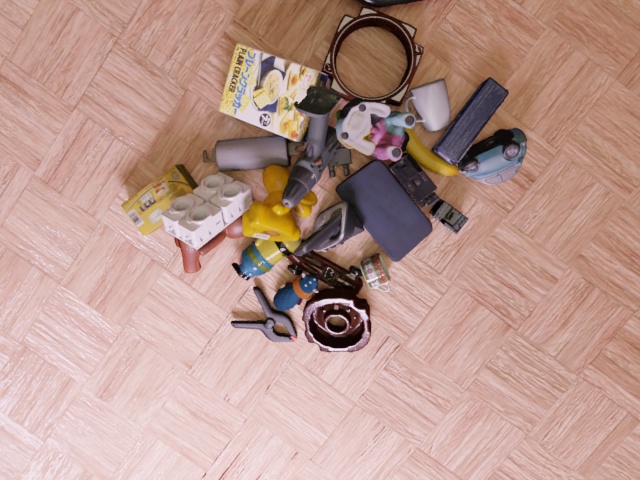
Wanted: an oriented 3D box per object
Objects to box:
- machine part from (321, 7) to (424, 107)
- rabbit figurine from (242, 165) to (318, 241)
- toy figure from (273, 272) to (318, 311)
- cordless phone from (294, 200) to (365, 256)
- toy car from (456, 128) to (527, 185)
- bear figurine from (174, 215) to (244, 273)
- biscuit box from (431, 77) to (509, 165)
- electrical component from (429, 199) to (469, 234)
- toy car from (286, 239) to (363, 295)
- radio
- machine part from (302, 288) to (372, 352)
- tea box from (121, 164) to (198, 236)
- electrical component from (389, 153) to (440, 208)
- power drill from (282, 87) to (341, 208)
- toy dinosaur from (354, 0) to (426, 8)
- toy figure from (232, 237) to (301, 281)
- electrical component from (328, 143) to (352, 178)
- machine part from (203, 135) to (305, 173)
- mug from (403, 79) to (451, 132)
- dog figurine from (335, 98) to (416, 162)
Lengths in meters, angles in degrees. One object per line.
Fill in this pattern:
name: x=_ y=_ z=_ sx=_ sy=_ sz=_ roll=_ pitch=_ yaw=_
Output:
machine part: x=0.118 y=-0.404 z=1.216 sx=0.201 sy=0.087 sz=0.201 roll=23 pitch=101 yaw=-1
rabbit figurine: x=-0.089 y=-0.089 z=1.213 sx=0.162 sy=0.122 sz=0.173 roll=6 pitch=69 yaw=-10
toy figure: x=-0.054 y=0.121 z=1.297 sx=0.064 sy=0.058 sz=0.154 roll=39 pitch=129 yaw=-20
cordless phone: x=-0.003 y=-0.004 z=1.222 sx=0.184 sy=0.147 sz=0.088 roll=-36 pitch=97 yaw=-34
toy car: x=0.403 y=-0.179 z=1.231 sx=0.162 sy=0.109 sz=0.102 roll=-28 pitch=114 yaw=15
bear figurine: x=-0.247 y=-0.017 z=1.297 sx=0.196 sy=0.131 sz=0.120 roll=-17 pitch=61 yaw=-23
biscuit box: x=0.342 y=-0.270 z=1.223 sx=0.063 sy=0.059 sz=0.202 roll=37 pitch=90 yaw=-4
electrical component: x=0.299 y=-0.054 z=1.245 sx=0.075 sy=0.119 sz=0.047 roll=36 pitch=99 yaw=0
toy car: x=0.012 y=0.075 z=1.316 sx=0.202 sy=0.053 sz=0.089 roll=30 pitch=103 yaw=-3
radio: x=0.153 y=-0.073 z=1.274 sx=0.131 sy=0.073 sz=0.229 roll=-39 pitch=97 yaw=7
machine part: x=0.042 y=0.195 z=1.308 sx=0.179 sy=0.056 sz=0.179 roll=3 pitch=119 yaw=6
tea box: x=-0.379 y=-0.097 z=1.300 sx=0.170 sy=0.068 sz=0.098 roll=-33 pitch=96 yaw=6
electrical component: x=0.219 y=-0.136 z=1.239 sx=0.058 sy=0.115 sz=0.134 roll=-39 pitch=95 yaw=12
power drill: x=-0.016 y=-0.203 z=1.141 sx=0.086 sy=0.232 sz=0.207 roll=18 pitch=138 yaw=18
toy dinosaur: x=0.100 y=-0.576 z=1.158 sx=0.405 sy=0.131 sz=0.192 roll=31 pitch=94 yaw=0
toy figure: x=-0.125 y=0.029 z=1.298 sx=0.180 sy=0.082 sz=0.089 roll=-43 pitch=79 yaw=6
electrical component: x=0.043 y=-0.198 z=1.284 sx=0.063 sy=0.021 sz=0.094 roll=-7 pitch=99 yaw=5
machine part: x=-0.157 y=-0.203 z=1.266 sx=0.243 sy=0.079 sz=0.079 roll=-5 pitch=99 yaw=3
mug: x=0.249 y=-0.300 z=1.224 sx=0.109 sy=0.081 sz=0.107 roll=-27 pitch=105 yaw=-18
dog figurine: x=0.115 y=-0.236 z=1.173 sx=0.191 sy=0.219 sz=0.108 roll=15 pitch=99 yaw=-8
